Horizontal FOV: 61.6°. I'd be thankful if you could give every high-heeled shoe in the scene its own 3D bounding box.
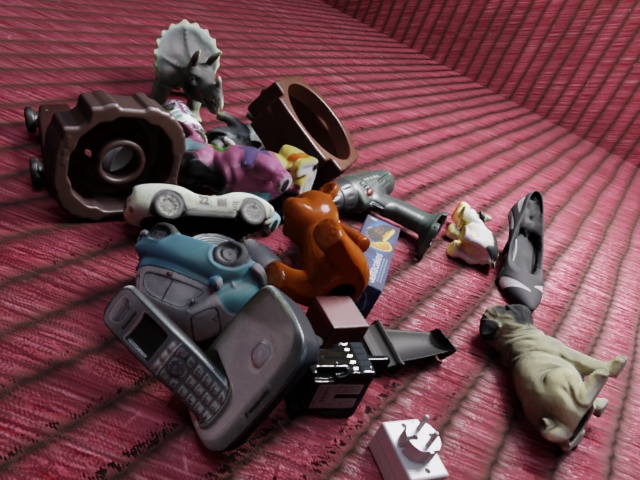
[{"bbox_3d":[0.381,0.015,0.963,0.086,0.145,0.249,19,29,-6],"label":"high-heeled shoe"}]

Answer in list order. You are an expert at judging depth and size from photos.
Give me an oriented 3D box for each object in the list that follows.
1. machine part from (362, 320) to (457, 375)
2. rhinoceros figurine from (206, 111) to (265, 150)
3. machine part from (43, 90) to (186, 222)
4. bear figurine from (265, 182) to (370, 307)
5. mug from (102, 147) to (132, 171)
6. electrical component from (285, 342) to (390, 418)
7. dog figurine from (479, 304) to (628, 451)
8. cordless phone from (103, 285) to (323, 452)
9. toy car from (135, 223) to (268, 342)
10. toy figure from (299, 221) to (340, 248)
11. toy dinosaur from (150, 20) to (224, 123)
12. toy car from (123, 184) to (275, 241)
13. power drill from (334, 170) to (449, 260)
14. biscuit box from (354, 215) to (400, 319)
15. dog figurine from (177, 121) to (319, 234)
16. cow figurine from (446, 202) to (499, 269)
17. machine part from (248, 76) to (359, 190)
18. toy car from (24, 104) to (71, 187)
[{"bbox_3d":[0.107,0.136,0.690,0.139,0.039,0.084,4,30,-27],"label":"machine part"},{"bbox_3d":[-0.147,-0.174,0.979,0.112,0.073,0.190,42,32,10],"label":"rhinoceros figurine"},{"bbox_3d":[-0.262,-0.106,0.689,0.179,0.179,0.056,-7,39,-41],"label":"machine part"},{"bbox_3d":[-0.011,-0.009,0.686,0.131,0.120,0.196,37,23,-45],"label":"bear figurine"},{"bbox_3d":[-0.285,-0.133,0.784,0.081,0.109,0.107,-12,32,-37],"label":"mug"},{"bbox_3d":[0.026,0.150,0.577,0.119,0.074,0.048,11,31,-26],"label":"electrical component"},{"bbox_3d":[0.272,0.169,0.712,0.191,0.121,0.172,29,24,37],"label":"dog figurine"},{"bbox_3d":[-0.102,0.085,0.500,0.184,0.146,0.089,41,12,5],"label":"cordless phone"},{"bbox_3d":[-0.143,0.055,0.585,0.162,0.109,0.103,20,47,10],"label":"toy car"},{"bbox_3d":[0.000,-0.004,0.815,0.057,0.064,0.154,52,21,-32],"label":"toy figure"},{"bbox_3d":[-0.257,-0.355,1.061,0.131,0.192,0.405,14,33,-20],"label":"toy dinosaur"},{"bbox_3d":[-0.159,-0.036,0.726,0.201,0.073,0.056,3,67,-31],"label":"toy car"},{"bbox_3d":[0.112,-0.048,0.956,0.207,0.085,0.232,26,30,18],"label":"power drill"},{"bbox_3d":[0.070,0.035,0.801,0.063,0.059,0.203,25,30,2],"label":"biscuit box"},{"bbox_3d":[-0.134,-0.115,0.853,0.219,0.108,0.191,27,33,12],"label":"dog figurine"},{"bbox_3d":[0.297,-0.013,1.025,0.098,0.068,0.167,28,33,-4],"label":"cow figurine"},{"bbox_3d":[-0.028,-0.197,1.002,0.201,0.087,0.201,54,27,-6],"label":"machine part"},{"bbox_3d":[-0.371,-0.135,0.770,0.089,0.053,0.202,-11,45,-25],"label":"toy car"}]
